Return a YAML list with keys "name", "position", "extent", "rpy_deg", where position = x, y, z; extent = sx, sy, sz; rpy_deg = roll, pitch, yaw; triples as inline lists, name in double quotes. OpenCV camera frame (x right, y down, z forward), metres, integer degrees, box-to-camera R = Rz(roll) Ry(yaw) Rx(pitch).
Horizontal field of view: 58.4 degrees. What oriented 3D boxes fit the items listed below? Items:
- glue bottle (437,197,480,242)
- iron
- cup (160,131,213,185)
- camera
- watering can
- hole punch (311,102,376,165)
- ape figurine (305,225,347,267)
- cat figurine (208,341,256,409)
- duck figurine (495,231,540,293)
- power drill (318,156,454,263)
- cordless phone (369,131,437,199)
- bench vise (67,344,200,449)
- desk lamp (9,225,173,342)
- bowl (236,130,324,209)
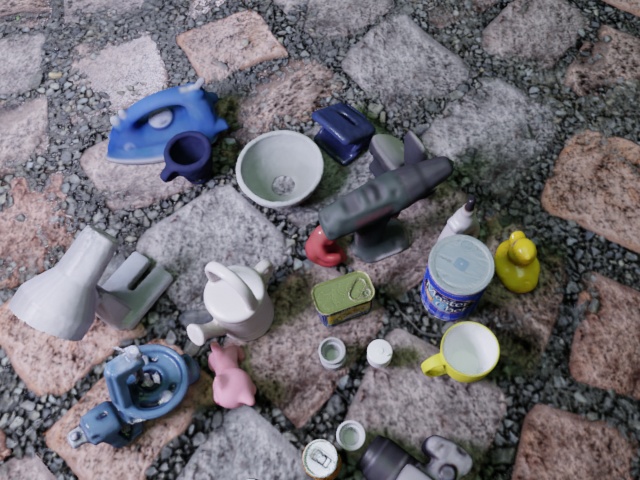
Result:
- name: "glue bottle"
  position: [0.244, -0.027, 0.979]
  extent: [0.078, 0.173, 0.037]
  rpy_deg: [-31, 66, -11]
- name: "iron"
  position: [-0.320, -0.237, 1.130]
  extent: [0.258, 0.141, 0.118]
  rpy_deg: [-21, 65, -7]
- name: "cup"
  position: [-0.253, -0.140, 1.105]
  extent: [0.091, 0.095, 0.118]
  rpy_deg: [34, 71, 18]
- name: "camera"
  position: [0.135, 0.342, 0.851]
  extent: [0.136, 0.101, 0.143]
  rpy_deg: [35, 71, 18]
- name: "watering can"
  position: [-0.139, 0.099, 0.931]
  extent: [0.100, 0.194, 0.173]
  rpy_deg: [14, 66, 10]
- name: "hole punch"
  position: [0.047, -0.224, 1.130]
  extent: [0.101, 0.091, 0.108]
  rpy_deg: [-42, 69, -15]
- name: "ape figurine"
  position: [0.009, 0.004, 1.023]
  extent: [0.076, 0.092, 0.078]
  rpy_deg: [0, 65, 4]
- name: "cat figurine"
  position: [-0.146, 0.219, 0.916]
  extent: [0.067, 0.118, 0.127]
  rpy_deg: [-24, 66, -8]
- name: "duck figurine"
  position: [0.348, 0.034, 0.992]
  extent: [0.077, 0.086, 0.104]
  rpy_deg: [-6, 64, 1]
- name: "power drill"
  position: [0.110, -0.045, 0.976]
  extent: [0.230, 0.208, 0.075]
  rpy_deg: [-22, 65, -7]
- name: "cordless phone"
  position: [0.153, -0.160, 1.041]
  extent: [0.094, 0.185, 0.147]
  rpy_deg: [-32, 67, -11]
- name: "bench vise"
  position: [-0.285, 0.239, 0.859]
  extent: [0.121, 0.220, 0.208]
  rpy_deg: [29, 70, 16]
- name: "desk lamp"
  position: [-0.372, 0.077, 0.944]
  extent: [0.117, 0.214, 0.203]
  rpy_deg: [30, 70, 17]
- name: "bowl"
  position: [-0.073, -0.123, 1.098]
  extent: [0.167, 0.075, 0.167]
  rpy_deg: [-1, 65, 3]
